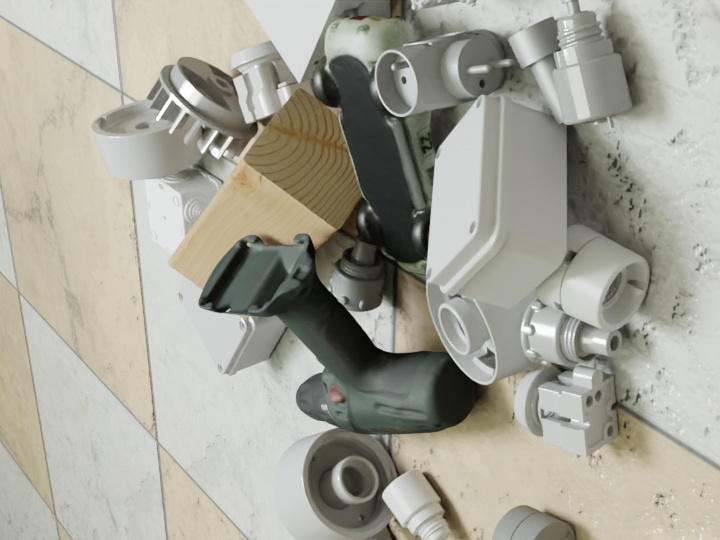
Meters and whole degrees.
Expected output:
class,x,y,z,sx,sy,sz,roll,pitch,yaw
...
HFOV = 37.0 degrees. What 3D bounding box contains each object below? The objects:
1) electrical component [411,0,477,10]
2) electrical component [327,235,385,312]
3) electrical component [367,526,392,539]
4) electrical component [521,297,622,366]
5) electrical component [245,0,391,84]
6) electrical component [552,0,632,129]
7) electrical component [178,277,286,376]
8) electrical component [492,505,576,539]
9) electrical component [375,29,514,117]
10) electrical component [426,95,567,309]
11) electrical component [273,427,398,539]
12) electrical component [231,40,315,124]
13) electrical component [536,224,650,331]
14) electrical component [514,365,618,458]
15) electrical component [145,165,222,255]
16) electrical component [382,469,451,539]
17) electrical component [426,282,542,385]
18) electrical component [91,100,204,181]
class,x,y,z,sx,sy,sz,roll,pitch,yaw
electrical component,0.059,-0.208,0.664,0.062,0.061,0.096,-30,81,57
electrical component,0.000,0.000,0.883,0.048,0.048,0.062,40,130,39
electrical component,-0.014,0.252,1.035,0.100,0.048,0.099,-34,78,57
electrical component,0.139,0.042,0.695,0.062,0.048,0.048,12,116,47
electrical component,-0.044,-0.230,0.807,0.150,0.062,0.089,58,146,19
electrical component,0.131,-0.119,0.622,0.040,0.040,0.078,-3,104,57
electrical component,-0.126,0.032,1.077,0.108,0.056,0.108,58,146,19
electrical component,0.144,0.247,0.790,0.074,0.052,0.138,15,119,53
electrical component,0.063,-0.128,0.686,0.079,0.077,0.044,7,113,54
electrical component,0.084,-0.043,0.668,0.078,0.057,0.113,129,153,-54
electrical component,-0.016,0.191,0.954,0.060,0.108,0.108,-36,76,51
electrical component,-0.074,-0.159,0.896,0.078,0.058,0.057,-6,104,58
electrical component,0.144,0.006,0.659,0.047,0.055,0.055,31,131,41
electrical component,0.138,0.092,0.722,0.055,0.048,0.066,10,115,46
electrical component,-0.183,-0.060,1.122,0.100,0.048,0.099,33,133,45
electrical component,0.053,0.207,0.917,0.078,0.040,0.040,52,144,27
electrical component,0.093,0.029,0.761,0.099,0.064,0.099,53,157,34
electrical component,-0.208,-0.125,1.074,0.108,0.108,0.060,27,134,48
